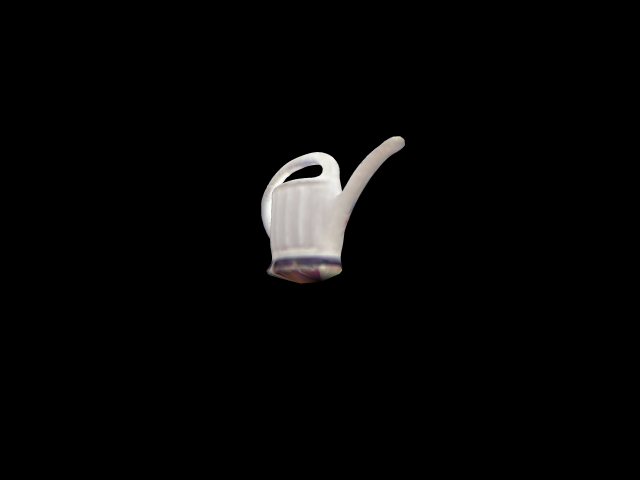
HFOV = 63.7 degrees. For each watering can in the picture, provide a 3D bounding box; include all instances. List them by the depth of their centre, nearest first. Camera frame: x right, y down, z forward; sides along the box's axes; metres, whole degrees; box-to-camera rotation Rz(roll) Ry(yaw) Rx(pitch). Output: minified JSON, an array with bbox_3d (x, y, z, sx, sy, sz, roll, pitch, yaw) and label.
[{"bbox_3d":[0.003,-0.043,0.850,0.104,0.226,0.345,8,-11,-39],"label":"watering can"}]
